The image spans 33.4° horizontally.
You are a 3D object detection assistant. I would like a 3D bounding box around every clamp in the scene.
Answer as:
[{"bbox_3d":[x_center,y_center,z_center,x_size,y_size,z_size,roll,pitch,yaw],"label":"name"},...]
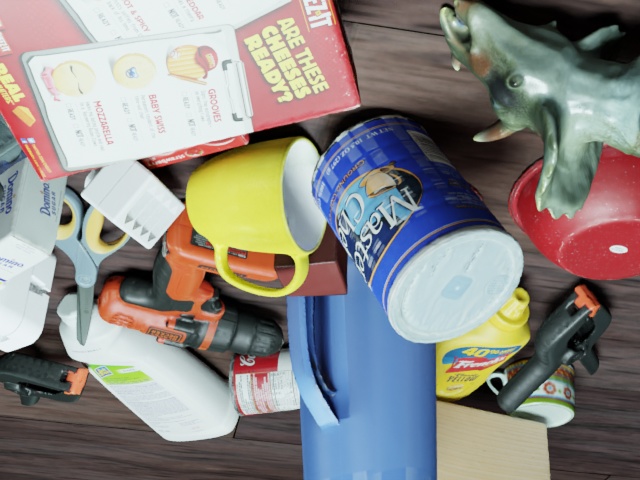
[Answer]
[{"bbox_3d":[-0.320,0.139,1.112,0.164,0.036,0.210,32,155,-35],"label":"clamp"},{"bbox_3d":[0.246,0.101,1.042,0.120,0.039,0.172,-20,149,-30],"label":"clamp"}]

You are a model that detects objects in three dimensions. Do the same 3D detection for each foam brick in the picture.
[{"bbox_3d":[-0.006,0.001,0.879,0.053,0.078,0.051,-4,148,11],"label":"foam brick"}]

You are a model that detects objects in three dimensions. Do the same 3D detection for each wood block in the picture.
[{"bbox_3d":[0.128,0.224,1.096,0.205,0.091,0.090,15,151,-26],"label":"wood block"}]

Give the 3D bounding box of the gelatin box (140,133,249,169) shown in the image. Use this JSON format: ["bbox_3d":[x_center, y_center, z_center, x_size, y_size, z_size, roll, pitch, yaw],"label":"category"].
[{"bbox_3d":[-0.106,-0.091,0.786,0.089,0.030,0.073,-11,146,21],"label":"gelatin box"}]

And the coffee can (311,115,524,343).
[{"bbox_3d":[0.067,-0.010,0.770,0.102,0.140,0.103,-16,135,-17],"label":"coffee can"}]

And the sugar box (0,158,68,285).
[{"bbox_3d":[-0.279,-0.003,0.876,0.177,0.093,0.048,-23,140,34],"label":"sugar box"}]

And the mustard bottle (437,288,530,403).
[{"bbox_3d":[0.148,0.098,1.035,0.096,0.058,0.192,2,148,-22],"label":"mustard bottle"}]

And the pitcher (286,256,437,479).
[{"bbox_3d":[0.035,0.132,0.926,0.149,0.243,0.145,5,147,-8],"label":"pitcher"}]

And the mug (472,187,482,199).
[{"bbox_3d":[0.098,0.012,0.884,0.117,0.081,0.093,29,139,-35],"label":"mug"}]

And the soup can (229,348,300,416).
[{"bbox_3d":[-0.037,0.147,1.116,0.102,0.068,0.068,-6,146,12],"label":"soup can"}]

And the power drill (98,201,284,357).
[{"bbox_3d":[-0.096,0.046,0.972,0.184,0.057,0.188,14,145,-18],"label":"power drill"}]

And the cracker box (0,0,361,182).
[{"bbox_3d":[-0.099,-0.135,0.637,0.214,0.072,0.164,-13,135,7],"label":"cracker box"}]

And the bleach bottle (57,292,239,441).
[{"bbox_3d":[-0.182,0.128,1.103,0.103,0.068,0.250,-12,142,20],"label":"bleach bottle"}]

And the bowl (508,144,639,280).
[{"bbox_3d":[0.236,-0.014,0.861,0.162,0.055,0.162,1,147,1],"label":"bowl"}]

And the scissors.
[{"bbox_3d":[-0.223,0.020,0.944,0.096,0.016,0.202,22,130,-16],"label":"scissors"}]
